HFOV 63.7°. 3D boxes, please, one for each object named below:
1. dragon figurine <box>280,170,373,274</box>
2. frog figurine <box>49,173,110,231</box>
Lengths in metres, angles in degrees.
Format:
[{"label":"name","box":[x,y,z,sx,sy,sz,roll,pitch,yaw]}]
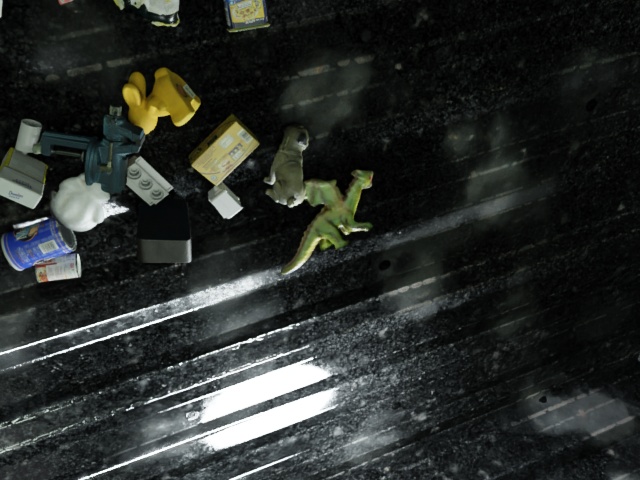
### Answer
[{"label":"dragon figurine","box":[0.005,-0.080,1.586,0.411,0.123,0.240,-32,109,-3]},{"label":"frog figurine","box":[-0.591,-0.101,1.302,0.159,0.125,0.136,-27,108,10]}]
